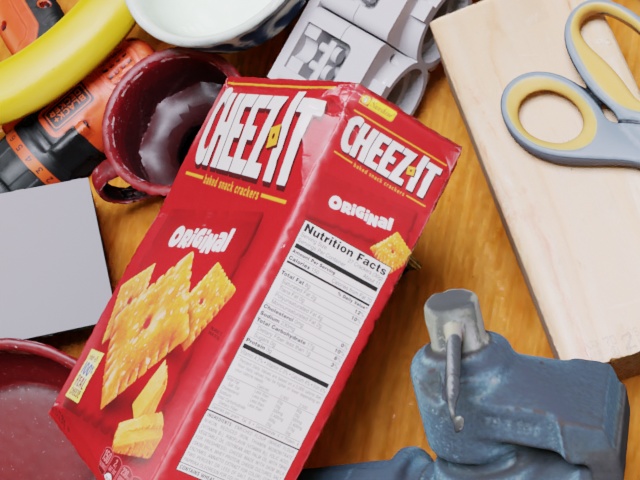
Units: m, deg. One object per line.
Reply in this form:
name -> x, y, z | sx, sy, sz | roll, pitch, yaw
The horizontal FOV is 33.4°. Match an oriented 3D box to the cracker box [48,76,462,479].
cracker box -> -0.043, 0.026, 0.527 | 0.213, 0.072, 0.164 | -63, 27, -4

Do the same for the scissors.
scissors -> 0.160, -0.027, 0.518 | 0.096, 0.016, 0.202 | -26, 70, 9

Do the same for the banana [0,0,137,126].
banana -> -0.171, -0.123, 0.671 | 0.198, 0.037, 0.070 | -31, 74, 2

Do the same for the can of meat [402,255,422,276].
can of meat -> -0.004, 0.001, 0.635 | 0.084, 0.057, 0.102 | -39, 68, 6

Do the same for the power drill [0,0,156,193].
power drill -> -0.216, -0.110, 0.728 | 0.184, 0.057, 0.188 | -40, 71, -1

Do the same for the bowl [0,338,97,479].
bowl -> -0.180, 0.134, 0.634 | 0.162, 0.055, 0.162 | 0, 94, 1

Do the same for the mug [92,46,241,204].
mug -> -0.085, -0.055, 0.660 | 0.117, 0.081, 0.093 | -30, 69, 6

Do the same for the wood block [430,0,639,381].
wood block -> 0.140, -0.030, 0.582 | 0.090, 0.090, 0.206 | -21, 70, 9
